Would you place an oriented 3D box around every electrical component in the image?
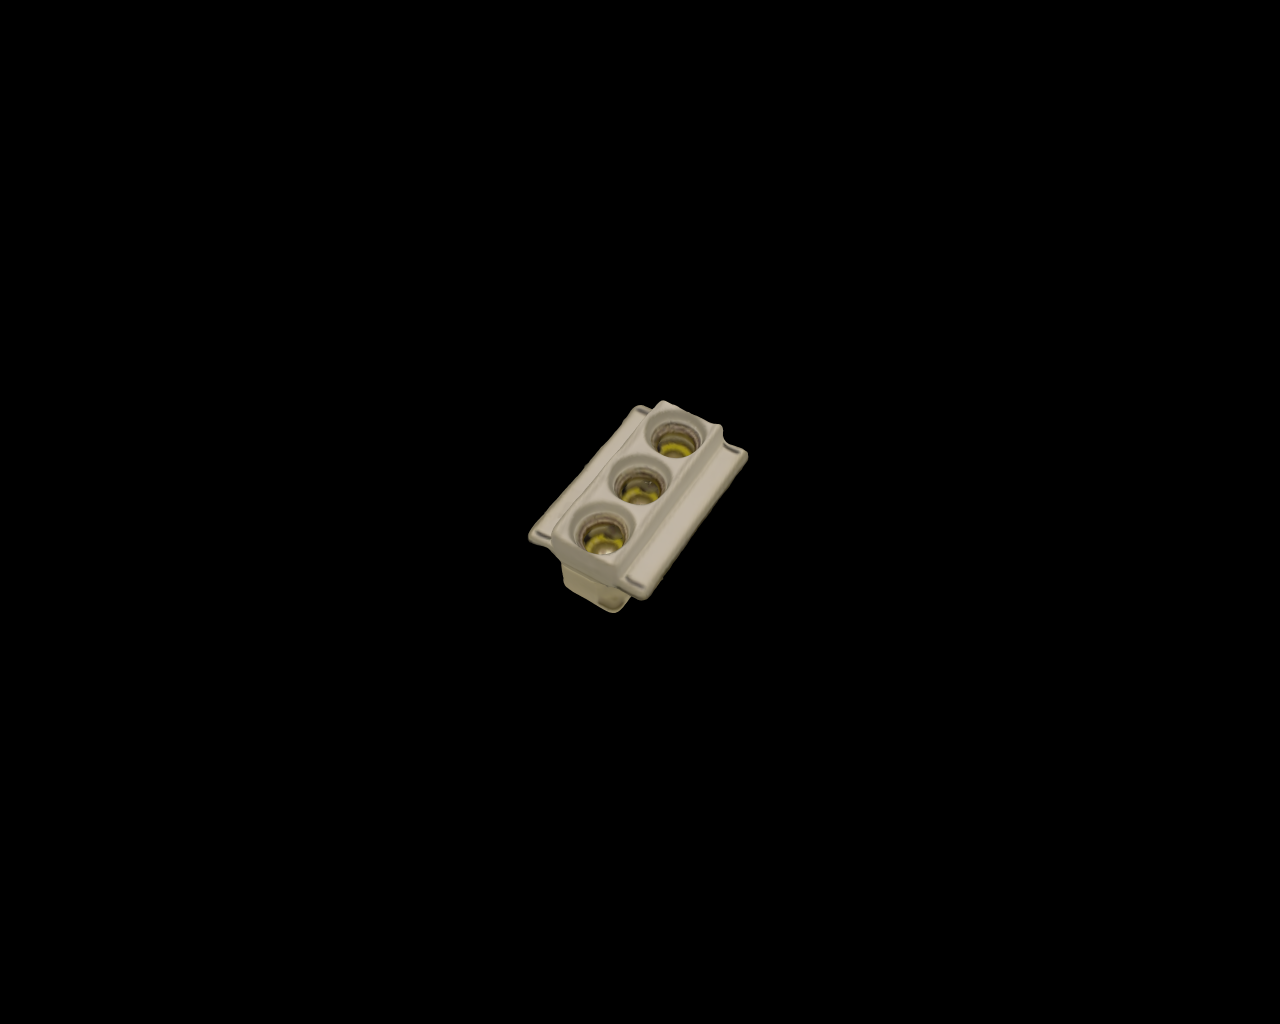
[{"bbox_3d":[0.001,-0.003,0.650,0.079,0.121,0.063,27,-32,18],"label":"electrical component"}]
